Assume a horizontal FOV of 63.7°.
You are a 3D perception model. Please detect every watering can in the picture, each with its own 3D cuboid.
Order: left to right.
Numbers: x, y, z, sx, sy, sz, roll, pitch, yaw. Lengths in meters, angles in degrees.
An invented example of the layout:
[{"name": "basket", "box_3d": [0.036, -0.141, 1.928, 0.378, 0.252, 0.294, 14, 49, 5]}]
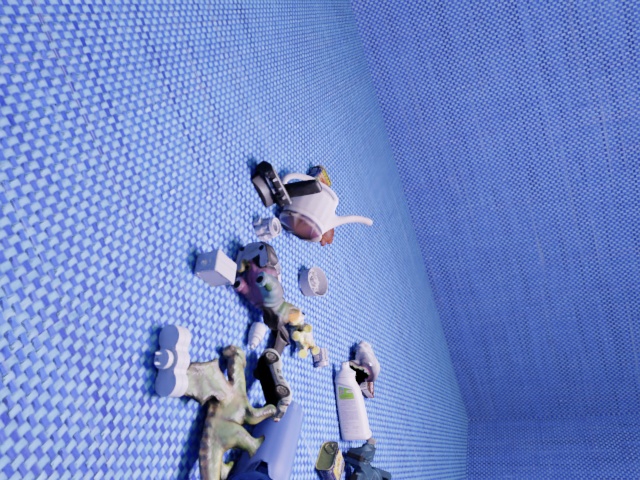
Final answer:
[{"name": "watering can", "box_3d": [0.005, -0.084, 1.679, 0.346, 0.102, 0.229, 32, 53, -8]}]

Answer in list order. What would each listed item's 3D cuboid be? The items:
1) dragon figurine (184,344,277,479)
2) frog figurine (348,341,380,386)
[{"name": "dragon figurine", "box_3d": [-0.230, 0.374, 1.091, 0.241, 0.121, 0.418, 54, 26, -11]}, {"name": "frog figurine", "box_3d": [0.180, 0.457, 1.957, 0.136, 0.121, 0.162, 53, 40, -9]}]
